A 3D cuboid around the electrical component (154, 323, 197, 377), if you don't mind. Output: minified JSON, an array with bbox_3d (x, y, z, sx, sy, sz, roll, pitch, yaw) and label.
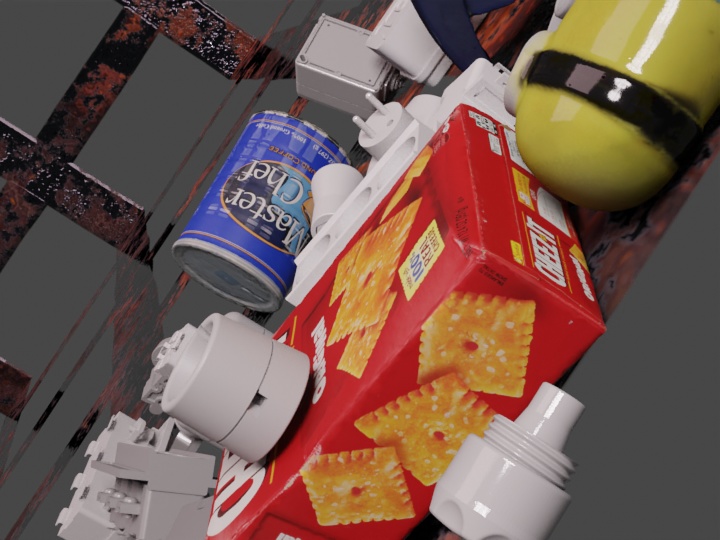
[{"bbox_3d":[-0.131,0.078,0.884,0.081,0.064,0.042,-31,29,57],"label":"electrical component"}]

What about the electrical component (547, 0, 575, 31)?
[{"bbox_3d":[0.138,-0.136,0.550,0.099,0.064,0.099,-157,90,-84],"label":"electrical component"}]

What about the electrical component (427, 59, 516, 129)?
[{"bbox_3d":[0.070,-0.092,0.662,0.081,0.042,0.063,-39,20,46],"label":"electrical component"}]

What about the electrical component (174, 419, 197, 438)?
[{"bbox_3d":[-0.117,0.107,0.832,0.046,0.040,0.040,-27,33,52],"label":"electrical component"}]

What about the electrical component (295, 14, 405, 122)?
[{"bbox_3d":[-0.004,-0.179,0.983,0.061,0.096,0.061,93,-159,-63],"label":"electrical component"}]

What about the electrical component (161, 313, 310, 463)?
[{"bbox_3d":[-0.057,0.052,0.485,0.055,0.047,0.055,-52,18,25],"label":"electrical component"}]

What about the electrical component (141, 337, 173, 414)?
[{"bbox_3d":[-0.175,0.097,1.013,0.066,0.048,0.055,-45,27,35],"label":"electrical component"}]

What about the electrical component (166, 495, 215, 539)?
[{"bbox_3d":[-0.082,0.171,0.585,0.100,0.048,0.099,-32,28,56],"label":"electrical component"}]

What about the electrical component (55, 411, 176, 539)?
[{"bbox_3d":[-0.200,0.179,0.890,0.078,0.063,0.121,-48,18,28],"label":"electrical component"}]

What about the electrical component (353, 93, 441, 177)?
[{"bbox_3d":[0.026,-0.083,0.705,0.043,0.079,0.077,1,57,52],"label":"electrical component"}]

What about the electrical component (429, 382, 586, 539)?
[{"bbox_3d":[0.056,0.070,0.380,0.062,0.043,0.043,-57,16,-4],"label":"electrical component"}]

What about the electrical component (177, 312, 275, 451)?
[{"bbox_3d":[-0.095,0.079,0.781,0.053,0.059,0.095,-46,19,33],"label":"electrical component"}]

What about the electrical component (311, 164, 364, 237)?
[{"bbox_3d":[-0.019,-0.047,0.839,0.044,0.044,0.065,-46,23,32],"label":"electrical component"}]

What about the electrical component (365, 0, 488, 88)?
[{"bbox_3d":[0.063,-0.212,0.887,0.113,0.057,0.078,-55,16,7],"label":"electrical component"}]

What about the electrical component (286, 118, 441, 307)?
[{"bbox_3d":[0.019,-0.018,0.626,0.121,0.063,0.078,-48,18,28],"label":"electrical component"}]

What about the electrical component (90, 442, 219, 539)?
[{"bbox_3d":[-0.144,0.158,0.761,0.121,0.079,0.063,164,115,-66],"label":"electrical component"}]
